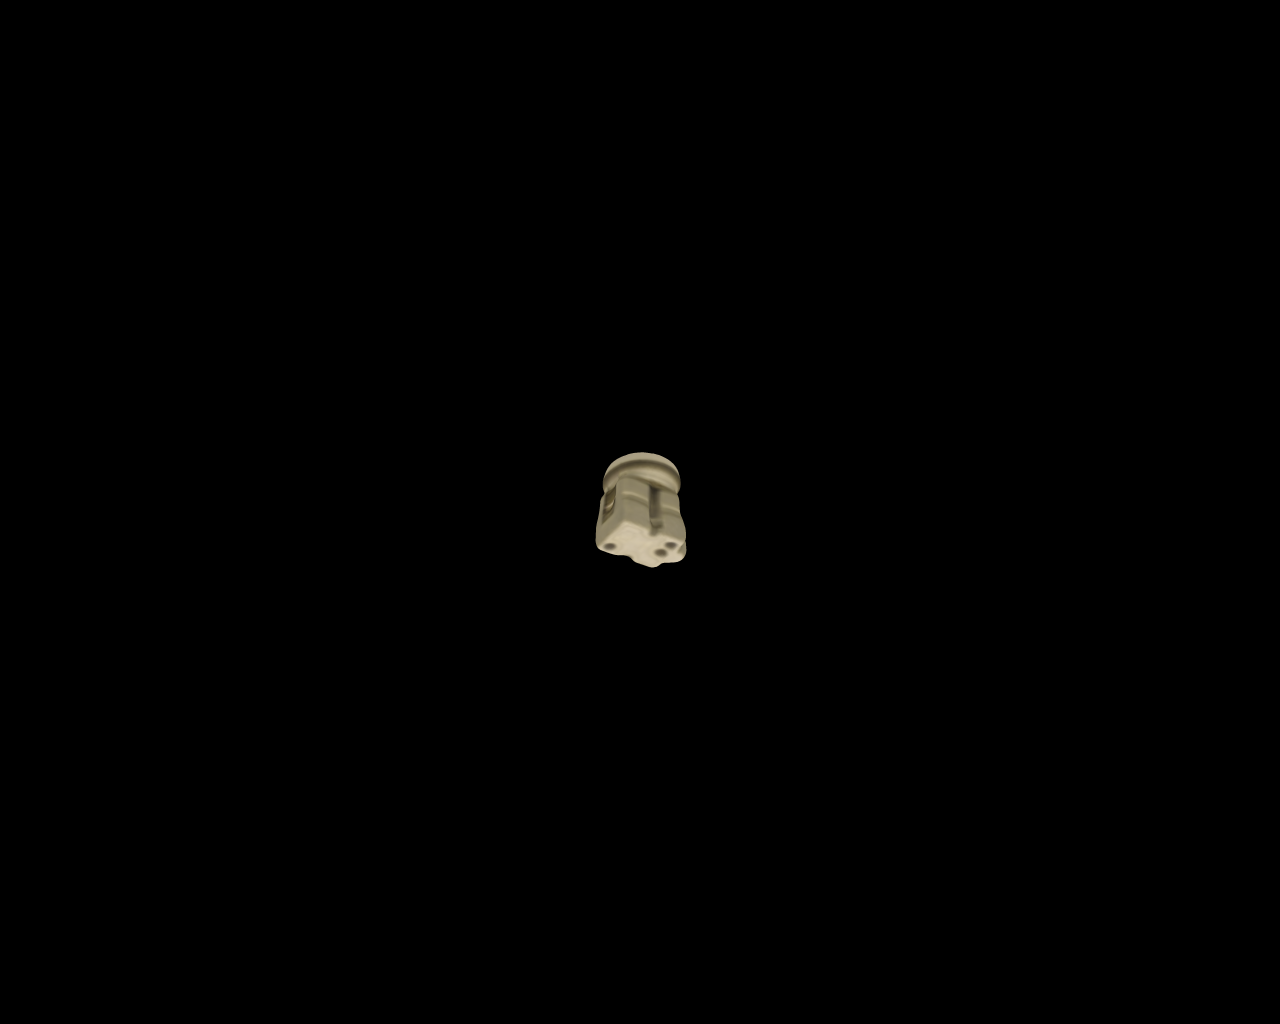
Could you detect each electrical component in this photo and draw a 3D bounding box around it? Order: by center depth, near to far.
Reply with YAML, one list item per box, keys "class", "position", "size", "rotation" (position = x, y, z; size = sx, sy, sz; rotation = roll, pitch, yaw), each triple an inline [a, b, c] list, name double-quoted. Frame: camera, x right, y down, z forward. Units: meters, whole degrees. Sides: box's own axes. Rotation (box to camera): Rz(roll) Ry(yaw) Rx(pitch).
- class: "electrical component"
  position: [0.001, -0.003, 0.650]
  size: [0.066, 0.055, 0.048]
  rotation: [21, -40, -26]
